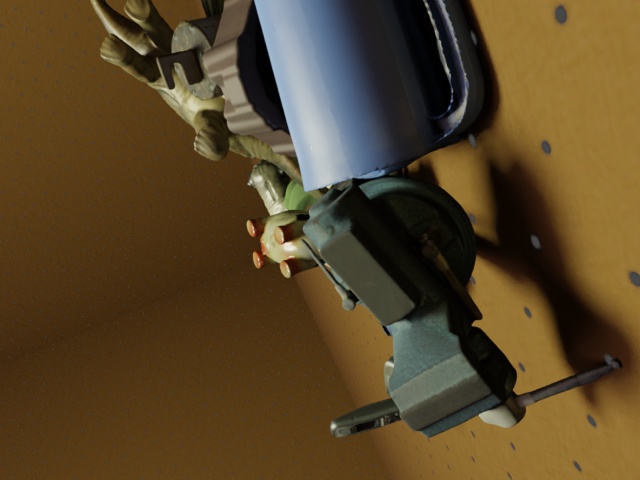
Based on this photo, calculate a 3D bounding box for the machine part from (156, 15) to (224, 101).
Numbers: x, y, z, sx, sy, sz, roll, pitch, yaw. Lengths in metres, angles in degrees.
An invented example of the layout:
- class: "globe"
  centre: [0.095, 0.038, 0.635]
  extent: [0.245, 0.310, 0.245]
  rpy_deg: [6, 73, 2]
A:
- class: "machine part"
  centre: [-0.068, -0.208, 0.578]
  extent: [0.079, 0.243, 0.079]
  rpy_deg: [27, 131, 35]

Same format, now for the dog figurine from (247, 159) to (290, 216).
- class: "dog figurine"
  centre: [-0.037, -0.070, 1.022]
  extent: [0.190, 0.172, 0.121]
  rpy_deg: [65, -146, -25]

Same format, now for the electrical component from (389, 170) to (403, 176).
- class: "electrical component"
  centre: [0.088, -0.055, 0.634]
  extent: [0.063, 0.021, 0.093]
  rpy_deg: [-123, 14, -54]

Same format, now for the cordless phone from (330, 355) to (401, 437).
- class: "cordless phone"
  centre: [0.096, 0.221, 0.758]
  extent: [0.146, 0.184, 0.089]
  rpy_deg: [78, 173, -54]

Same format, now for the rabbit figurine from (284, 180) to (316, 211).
- class: "rabbit figurine"
  centre: [-0.016, -0.099, 0.902]
  extent: [0.170, 0.121, 0.158]
  rpy_deg: [-98, -13, -50]

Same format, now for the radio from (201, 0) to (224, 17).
- class: "radio"
  centre: [-0.078, -0.316, 0.630]
  extent: [0.229, 0.131, 0.073]
  rpy_deg: [146, 102, -82]

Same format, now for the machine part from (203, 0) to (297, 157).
- class: "machine part"
  centre: [-0.027, -0.169, 0.527]
  extent: [0.056, 0.179, 0.179]
  rpy_deg: [1, 118, 45]

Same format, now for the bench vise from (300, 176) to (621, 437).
- class: "bench vise"
  centre: [0.092, 0.030, 0.438]
  extent: [0.223, 0.129, 0.241]
  rpy_deg: [38, -153, -2]

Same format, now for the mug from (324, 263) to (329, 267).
- class: "mug"
  centre: [0.022, 0.005, 0.817]
  extent: [0.080, 0.107, 0.109]
  rpy_deg: [-52, 8, 40]

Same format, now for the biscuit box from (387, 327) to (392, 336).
- class: "biscuit box"
  centre: [0.116, 0.096, 0.718]
  extent: [0.203, 0.063, 0.059]
  rpy_deg: [-120, 9, -47]

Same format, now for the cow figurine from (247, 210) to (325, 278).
- class: "cow figurine"
  centre: [-0.001, -0.002, 0.694]
  extent: [0.195, 0.127, 0.085]
  rpy_deg: [6, 113, 60]

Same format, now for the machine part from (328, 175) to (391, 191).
- class: "machine part"
  centre: [0.046, -0.055, 0.578]
  extent: [0.139, 0.084, 0.039]
  rpy_deg: [-163, 76, -75]

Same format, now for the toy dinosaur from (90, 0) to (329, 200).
- class: "toy dinosaur"
  centre: [-0.123, -0.170, 0.705]
  extent: [0.471, 0.105, 0.198]
  rpy_deg: [44, -174, -8]
